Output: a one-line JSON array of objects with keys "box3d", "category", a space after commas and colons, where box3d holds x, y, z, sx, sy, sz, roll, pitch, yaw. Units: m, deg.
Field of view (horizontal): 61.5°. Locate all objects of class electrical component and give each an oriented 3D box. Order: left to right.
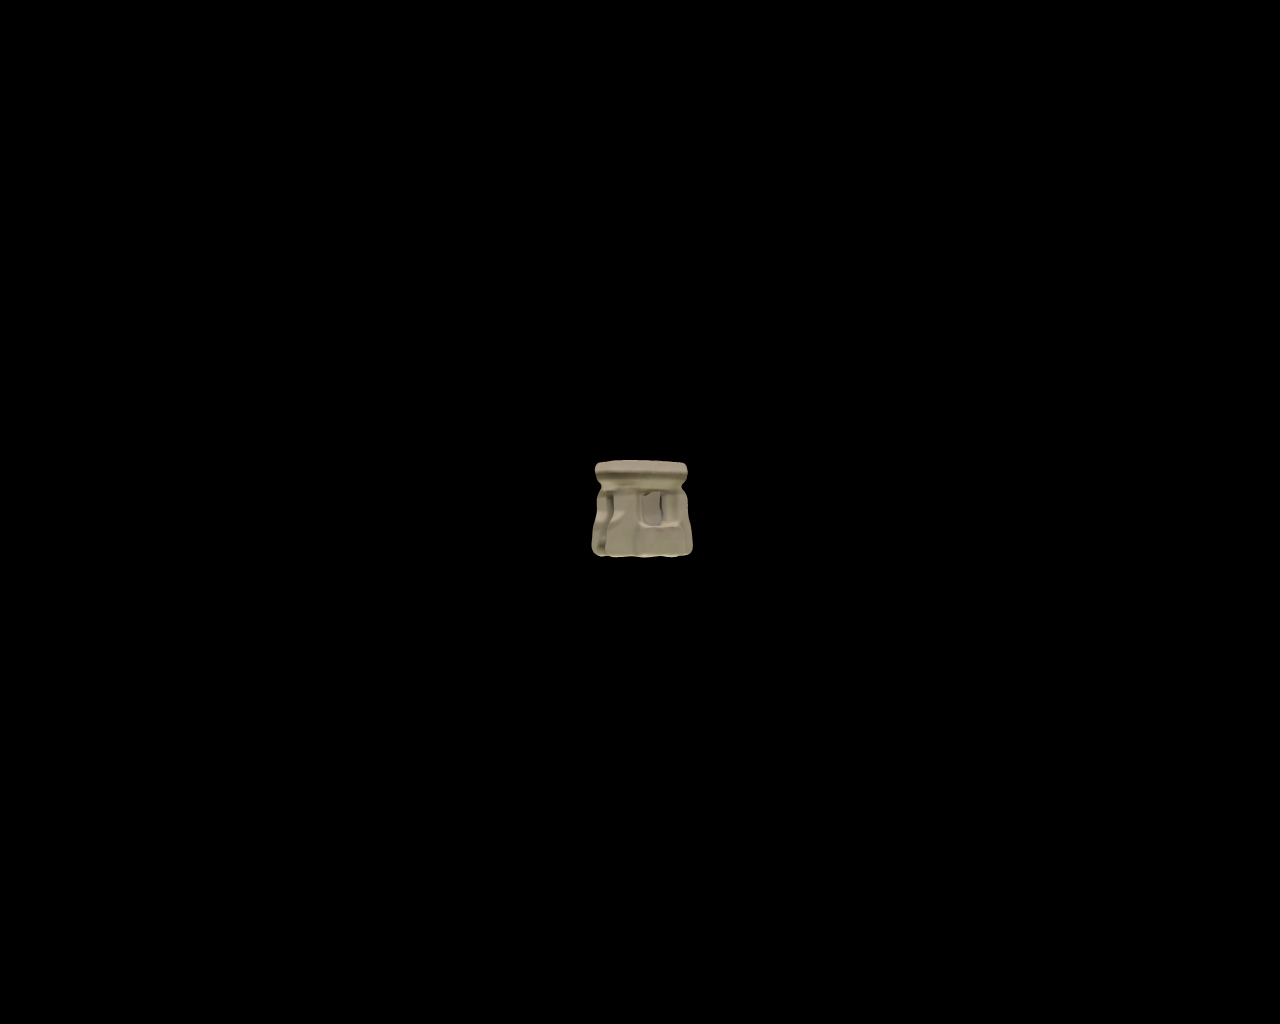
[{"box3d": [0.001, -0.003, 0.650, 0.058, 0.057, 0.078, 0, 0, -24], "category": "electrical component"}]
